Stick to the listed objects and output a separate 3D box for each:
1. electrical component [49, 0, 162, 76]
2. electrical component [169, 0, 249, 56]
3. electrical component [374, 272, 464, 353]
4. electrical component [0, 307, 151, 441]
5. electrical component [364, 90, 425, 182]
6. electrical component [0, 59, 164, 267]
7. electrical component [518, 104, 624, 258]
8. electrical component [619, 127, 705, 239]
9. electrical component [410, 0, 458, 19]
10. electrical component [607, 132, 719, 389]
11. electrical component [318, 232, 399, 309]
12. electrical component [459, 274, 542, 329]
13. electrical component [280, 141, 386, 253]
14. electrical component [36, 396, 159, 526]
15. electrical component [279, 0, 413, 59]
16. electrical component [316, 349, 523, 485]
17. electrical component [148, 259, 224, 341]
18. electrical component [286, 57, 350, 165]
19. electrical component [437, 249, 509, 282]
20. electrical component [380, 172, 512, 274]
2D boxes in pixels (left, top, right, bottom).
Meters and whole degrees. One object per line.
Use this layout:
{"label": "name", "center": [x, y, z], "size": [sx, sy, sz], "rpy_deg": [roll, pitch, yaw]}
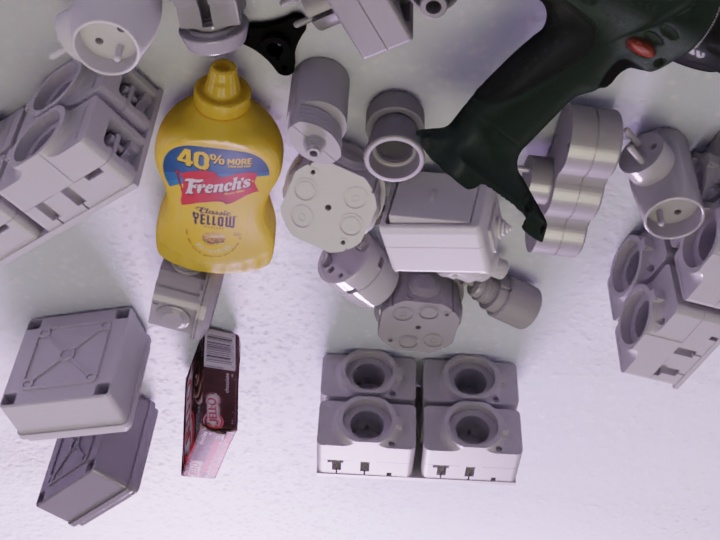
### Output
{"label": "electrical component", "center": [-0.176, -0.163, 0.718], "size": [0.079, 0.077, 0.043], "rpy_deg": [-21, 133, 24]}
{"label": "electrical component", "center": [-0.101, -0.178, 0.722], "size": [0.066, 0.048, 0.055], "rpy_deg": [-2, 130, 6]}
{"label": "electrical component", "center": [0.051, 0.031, 0.939], "size": [0.080, 0.051, 0.080], "rpy_deg": [2, 138, 1]}
{"label": "electrical component", "center": [-0.258, 0.095, 0.984], "size": [0.109, 0.108, 0.056], "rpy_deg": [-7, 134, 11]}
{"label": "electrical component", "center": [0.026, -0.099, 0.794], "size": [0.045, 0.055, 0.045], "rpy_deg": [2, 138, 1]}
{"label": "electrical component", "center": [-0.242, -0.077, 0.796], "size": [0.186, 0.105, 0.060], "rpy_deg": [-25, 131, 27]}
{"label": "electrical component", "center": [0.145, -0.068, 0.824], "size": [0.074, 0.052, 0.138], "rpy_deg": [7, 138, -4]}
{"label": "electrical component", "center": [0.218, -0.075, 0.794], "size": [0.043, 0.077, 0.079], "rpy_deg": [-29, 129, 31]}
{"label": "electrical component", "center": [0.047, -0.186, 0.691], "size": [0.048, 0.062, 0.048], "rpy_deg": [2, 138, 2]}
{"label": "electrical component", "center": [0.263, -0.006, 0.846], "size": [0.060, 0.105, 0.186], "rpy_deg": [14, 137, -12]}
{"label": "electrical component", "center": [0.000, 0.000, 0.907], "size": [0.055, 0.055, 0.047], "rpy_deg": [-22, 136, 25]}
{"label": "electrical component", "center": [0.122, 0.022, 0.933], "size": [0.078, 0.040, 0.040], "rpy_deg": [24, 134, -22]}
{"label": "electrical component", "center": [-0.021, -0.056, 0.831], "size": [0.080, 0.051, 0.080], "rpy_deg": [2, 113, 6]}
{"label": "electrical component", "center": [-0.265, 0.187, 1.087], "size": [0.056, 0.108, 0.109], "rpy_deg": [36, 128, -28]}
{"label": "electrical component", "center": [-0.016, -0.182, 0.711], "size": [0.076, 0.047, 0.083], "rpy_deg": [-18, 134, 21]}
{"label": "electrical component", "center": [0.055, 0.137, 1.016], "size": [0.186, 0.105, 0.060], "rpy_deg": [3, 138, 0]}
{"label": "electrical component", "center": [-0.146, 0.016, 0.914], "size": [0.051, 0.080, 0.080], "rpy_deg": [15, 137, -5]}
{"label": "electrical component", "center": [-0.031, -0.110, 0.766], "size": [0.043, 0.081, 0.043], "rpy_deg": [2, 138, 1]}
{"label": "electrical component", "center": [0.096, -0.010, 0.898], "size": [0.062, 0.048, 0.048], "rpy_deg": [21, 135, -28]}
{"label": "electrical component", "center": [0.070, -0.040, 0.840], "size": [0.096, 0.061, 0.061], "rpy_deg": [1, 139, 20]}
